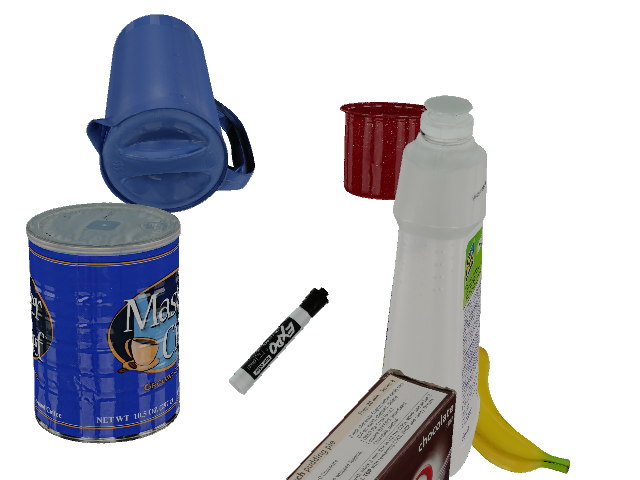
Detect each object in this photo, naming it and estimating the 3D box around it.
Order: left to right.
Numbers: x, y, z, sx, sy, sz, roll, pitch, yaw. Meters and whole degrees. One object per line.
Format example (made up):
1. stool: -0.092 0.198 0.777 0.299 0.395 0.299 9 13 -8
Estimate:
1. coffee can: -0.149 0.054 0.742 0.103 0.140 0.103 2 17 -1
2. pitcher: -0.168 -0.148 1.195 0.145 0.149 0.243 -19 40 6
3. marker: -0.035 0.088 0.958 0.121 0.020 0.020 -47 18 -18
4. pudding box: 0.016 0.122 0.456 0.039 0.090 0.113 18 36 25
5. mug: 0.076 -0.085 1.015 0.117 0.081 0.093 2 14 3
6. bleach bottle: 0.075 0.027 0.685 0.068 0.251 0.102 8 30 13
7. banana: 0.157 0.159 0.996 0.069 0.037 0.198 7 25 -20
